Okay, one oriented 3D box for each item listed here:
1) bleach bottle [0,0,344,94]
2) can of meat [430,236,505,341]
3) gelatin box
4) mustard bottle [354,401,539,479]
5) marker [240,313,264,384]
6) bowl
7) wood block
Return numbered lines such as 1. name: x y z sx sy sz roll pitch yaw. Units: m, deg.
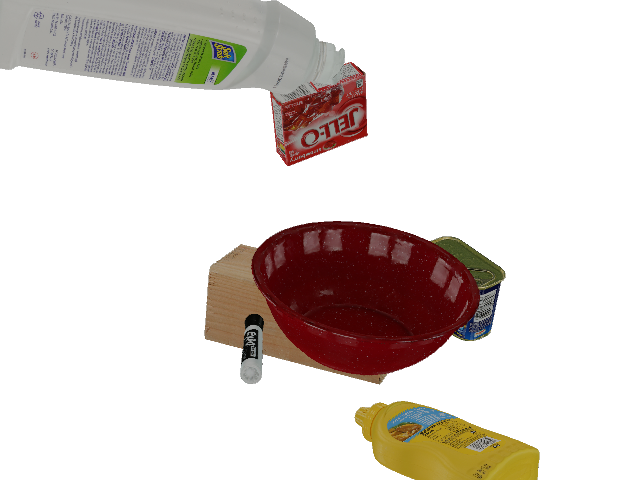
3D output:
1. bleach bottle: -0.108 -0.149 0.786 0.250 0.068 0.103 10 -28 -14
2. can of meat: 0.161 0.058 1.247 0.057 0.084 0.102 -20 41 -33
3. gelatin box: 0.000 -0.118 0.995 0.089 0.073 0.030 -21 47 -17
4. mustard bottle: 0.108 0.199 1.033 0.096 0.058 0.192 -17 24 -42
5. marker: -0.062 0.096 0.975 0.020 0.020 0.121 0 18 -2
6. bowl: 0.029 0.047 0.758 0.162 0.055 0.162 6 28 -3
7. wood block: -0.015 0.079 1.179 0.206 0.091 0.090 13 22 17
